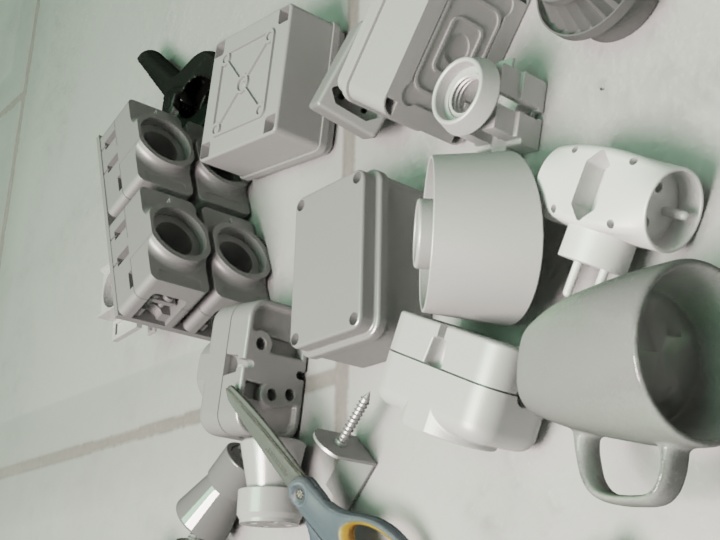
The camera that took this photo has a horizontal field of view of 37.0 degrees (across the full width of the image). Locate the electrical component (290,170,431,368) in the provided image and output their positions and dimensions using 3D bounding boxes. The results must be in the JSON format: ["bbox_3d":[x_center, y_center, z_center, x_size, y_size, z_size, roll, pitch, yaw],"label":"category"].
[{"bbox_3d":[0.000,0.000,0.697,0.078,0.057,0.113,-22,59,46],"label":"electrical component"}]

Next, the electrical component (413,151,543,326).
[{"bbox_3d":[0.063,-0.019,0.609,0.099,0.064,0.099,-177,90,-89],"label":"electrical component"}]

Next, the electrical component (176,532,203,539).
[{"bbox_3d":[-0.124,0.226,0.773,0.043,0.043,0.081,2,77,52],"label":"electrical component"}]

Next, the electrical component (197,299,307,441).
[{"bbox_3d":[-0.078,0.073,0.768,0.059,0.054,0.095,-11,67,49],"label":"electrical component"}]

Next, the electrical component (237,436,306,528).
[{"bbox_3d":[-0.060,0.143,0.725,0.045,0.045,0.055,-21,61,46],"label":"electrical component"}]

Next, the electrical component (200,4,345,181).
[{"bbox_3d":[-0.070,-0.136,0.841,0.109,0.056,0.108,-12,66,49],"label":"electrical component"}]

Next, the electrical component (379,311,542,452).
[{"bbox_3d":[0.058,0.064,0.601,0.095,0.054,0.059,17,90,53],"label":"electrical component"}]

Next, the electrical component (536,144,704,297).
[{"bbox_3d":[0.127,-0.021,0.557,0.077,0.043,0.079,23,94,53],"label":"electrical component"}]

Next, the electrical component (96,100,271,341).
[{"bbox_3d":[-0.140,-0.042,0.851,0.060,0.105,0.186,-44,45,32],"label":"electrical component"}]

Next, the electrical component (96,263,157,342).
[{"bbox_3d":[-0.186,0.020,0.919,0.042,0.064,0.081,-26,57,43],"label":"electrical component"}]

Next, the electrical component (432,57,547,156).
[{"bbox_3d":[0.077,-0.098,0.641,0.048,0.055,0.066,-5,72,51],"label":"electrical component"}]

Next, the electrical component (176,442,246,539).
[{"bbox_3d":[-0.096,0.156,0.770,0.065,0.044,0.044,-54,40,15],"label":"electrical component"}]

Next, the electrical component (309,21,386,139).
[{"bbox_3d":[-0.001,-0.131,0.758,0.065,0.047,0.077,-61,12,0],"label":"electrical component"}]

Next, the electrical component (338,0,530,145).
[{"bbox_3d":[0.045,-0.146,0.683,0.057,0.078,0.113,35,103,49],"label":"electrical component"}]
